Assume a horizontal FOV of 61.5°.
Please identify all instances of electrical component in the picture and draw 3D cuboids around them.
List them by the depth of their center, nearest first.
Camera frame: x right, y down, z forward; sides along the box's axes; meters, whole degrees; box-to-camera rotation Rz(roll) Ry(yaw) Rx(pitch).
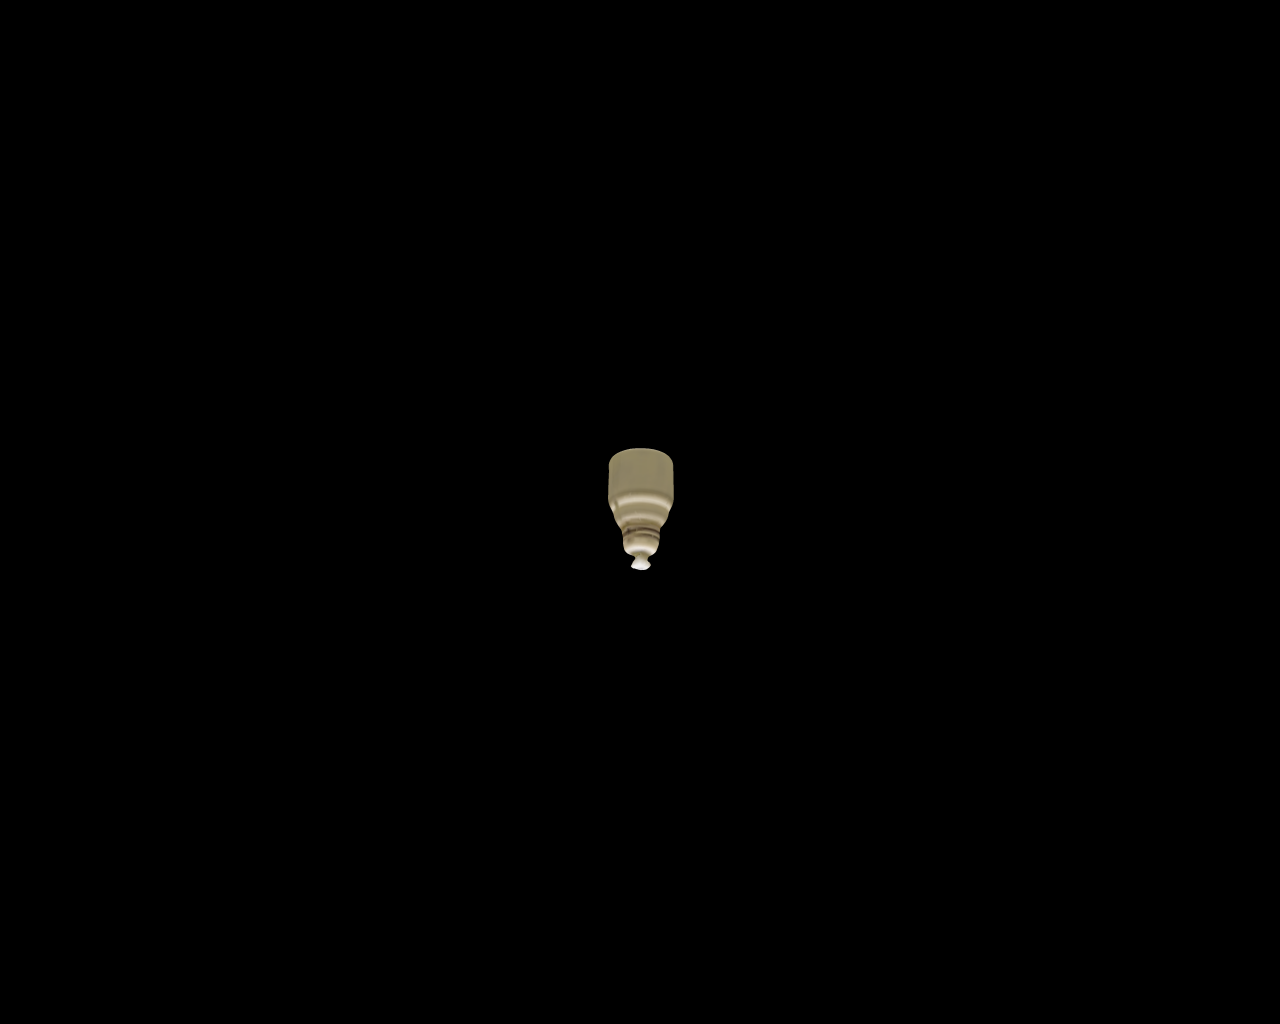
[{"bbox_3d":[0.001,-0.003,0.650,0.040,0.078,0.040,0,-22,0],"label":"electrical component"}]
